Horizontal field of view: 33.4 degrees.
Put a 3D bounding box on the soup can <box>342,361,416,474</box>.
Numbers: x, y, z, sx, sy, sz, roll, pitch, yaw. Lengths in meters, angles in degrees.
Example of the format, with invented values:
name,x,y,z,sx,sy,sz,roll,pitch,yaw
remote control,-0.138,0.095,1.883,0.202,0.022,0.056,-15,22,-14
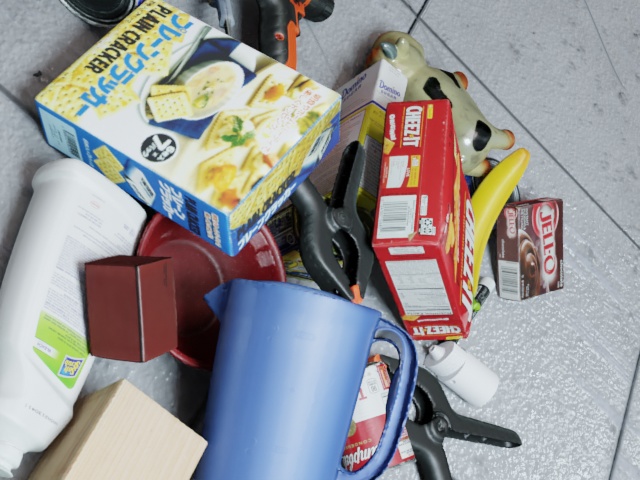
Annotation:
name,x,y,z,sx,sy,sz,roll,pitch,yaw
soup can,0.044,0.173,1.023,0.068,0.069,0.102,-9,77,-42

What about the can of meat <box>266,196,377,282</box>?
name,x,y,z,sx,sy,sz,roll,pitch,yaw
can of meat,-0.007,0.001,1.045,0.101,0.084,0.057,14,62,-35

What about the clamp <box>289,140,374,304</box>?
name,x,y,z,sx,sy,sz,roll,pitch,yaw
clamp,0.015,-0.022,0.989,0.120,0.039,0.171,-13,83,-37

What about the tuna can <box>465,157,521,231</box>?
name,x,y,z,sx,sy,sz,roll,pitch,yaw
tuna can,0.200,-0.056,1.278,0.086,0.034,0.086,17,61,-34

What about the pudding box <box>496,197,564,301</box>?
name,x,y,z,sx,sy,sz,roll,pitch,yaw
pudding box,0.249,0.009,1.260,0.089,0.039,0.113,-11,104,-41

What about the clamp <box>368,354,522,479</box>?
name,x,y,z,sx,sy,sz,roll,pitch,yaw
clamp,0.112,0.204,1.086,0.210,0.036,0.164,43,49,-15

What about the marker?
name,x,y,z,sx,sy,sz,roll,pitch,yaw
marker,0.165,0.083,1.196,0.020,0.020,0.121,51,48,-10

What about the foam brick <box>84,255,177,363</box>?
name,x,y,z,sx,sy,sz,roll,pitch,yaw
foam brick,-0.150,0.053,0.853,0.052,0.051,0.078,-16,106,-65

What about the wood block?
name,x,y,z,sx,sy,sz,roll,pitch,yaw
wood block,-0.181,0.219,0.800,0.090,0.090,0.206,41,51,-18

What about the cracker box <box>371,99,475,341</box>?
name,x,y,z,sx,sy,sz,roll,pitch,yaw
cracker box,0.112,-0.015,1.084,0.213,0.072,0.164,63,30,-57

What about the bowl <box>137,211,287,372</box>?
name,x,y,z,sx,sy,sz,roll,pitch,yaw
bowl,-0.108,0.039,0.955,0.161,0.055,0.162,10,74,-39

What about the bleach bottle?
name,x,y,z,sx,sy,sz,roll,pitch,yaw
bleach bottle,-0.220,0.063,0.852,0.102,0.068,0.250,39,51,-35

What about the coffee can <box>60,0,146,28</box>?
name,x,y,z,sx,sy,sz,roll,pitch,yaw
coffee can,-0.181,-0.282,1.013,0.102,0.103,0.140,46,49,-15

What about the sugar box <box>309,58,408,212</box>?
name,x,y,z,sx,sy,sz,roll,pitch,yaw
sugar box,0.036,-0.098,1.119,0.048,0.094,0.176,35,53,-24

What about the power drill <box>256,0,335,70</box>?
name,x,y,z,sx,sy,sz,roll,pitch,yaw
power drill,-0.028,-0.208,1.121,0.184,0.057,0.187,14,64,-60

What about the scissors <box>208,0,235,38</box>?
name,x,y,z,sx,sy,sz,roll,pitch,yaw
scissors,-0.098,-0.221,1.072,0.016,0.096,0.202,-4,78,-13

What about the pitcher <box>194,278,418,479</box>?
name,x,y,z,sx,sy,sz,roll,pitch,yaw
pitcher,-0.026,0.159,0.882,0.144,0.149,0.243,17,82,-41

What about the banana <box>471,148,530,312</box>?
name,x,y,z,sx,sy,sz,roll,pitch,yaw
banana,0.186,-0.012,1.207,0.037,0.070,0.198,28,75,-41
